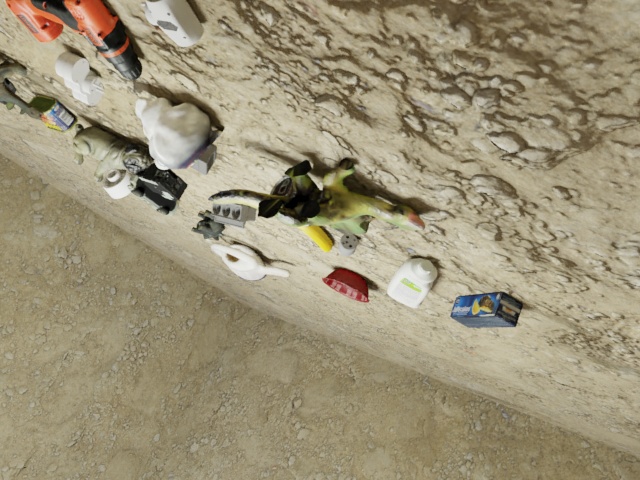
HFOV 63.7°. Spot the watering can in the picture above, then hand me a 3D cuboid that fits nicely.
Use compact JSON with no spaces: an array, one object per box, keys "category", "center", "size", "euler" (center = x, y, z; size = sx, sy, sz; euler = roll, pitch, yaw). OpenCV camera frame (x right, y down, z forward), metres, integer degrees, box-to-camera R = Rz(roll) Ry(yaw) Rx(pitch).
[{"category":"watering can","center":[-0.252,0.097,1.941],"size":[0.349,0.105,0.221],"euler":[21,164,17]}]

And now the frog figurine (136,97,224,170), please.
[{"category":"frog figurine","center":[-0.287,-0.216,0.987],"size":[0.158,0.125,0.135],"euler":[41,127,-16]}]

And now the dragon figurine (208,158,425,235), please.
[{"category":"dragon figurine","center":[0.003,-0.050,1.002],"size":[0.410,0.124,0.239],"euler":[2,159,34]}]
